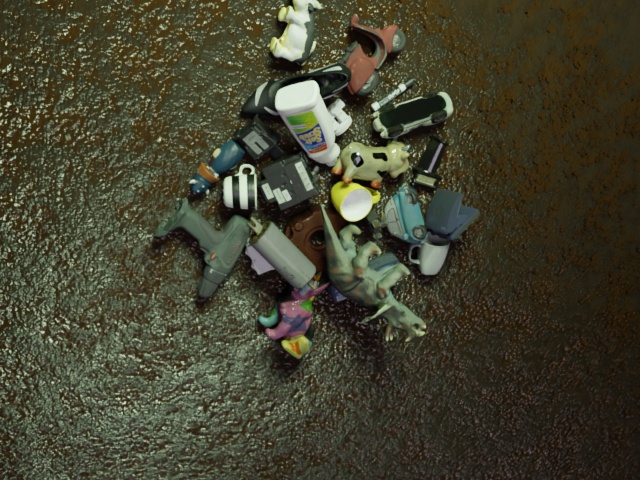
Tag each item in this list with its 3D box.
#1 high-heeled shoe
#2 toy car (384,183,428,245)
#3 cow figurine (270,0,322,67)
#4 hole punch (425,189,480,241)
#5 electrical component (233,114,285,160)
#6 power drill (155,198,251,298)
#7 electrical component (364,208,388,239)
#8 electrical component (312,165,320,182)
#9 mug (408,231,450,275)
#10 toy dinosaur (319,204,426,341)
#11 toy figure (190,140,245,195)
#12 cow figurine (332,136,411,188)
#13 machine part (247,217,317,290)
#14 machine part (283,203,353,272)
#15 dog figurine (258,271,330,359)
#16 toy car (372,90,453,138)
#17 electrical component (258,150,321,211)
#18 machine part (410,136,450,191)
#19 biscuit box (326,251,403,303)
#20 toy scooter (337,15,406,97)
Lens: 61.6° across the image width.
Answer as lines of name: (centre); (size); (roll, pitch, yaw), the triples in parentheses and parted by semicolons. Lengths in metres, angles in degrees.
high-heeled shoe: (-0.051, -0.323, 1.190); (0.249, 0.145, 0.086); (-26, 115, -4)
toy car: (0.217, -0.059, 1.393); (0.103, 0.109, 0.161); (-17, 107, 12)
cow figurine: (-0.041, -0.472, 1.174); (0.098, 0.068, 0.167); (13, 111, -25)
hole punch: (0.333, -0.068, 1.404); (0.116, 0.142, 0.092); (-48, 117, -7)
electrical component: (-0.135, -0.225, 1.252); (0.075, 0.048, 0.119); (-28, 123, 25)
power drill: (-0.292, 0.012, 1.306); (0.207, 0.086, 0.232); (36, 98, -20)
electrical component: (0.138, -0.061, 1.377); (0.045, 0.102, 0.078); (-25, 141, -1)
electrical component: (-0.042, -0.151, 1.332); (0.063, 0.021, 0.094); (27, 104, -22)
mug: (0.293, 0.043, 1.464); (0.109, 0.081, 0.107); (-7, 122, -17)
toy dinosaur: (0.100, 0.095, 1.356); (0.404, 0.131, 0.192); (38, 95, -12)
toy figure: (-0.243, -0.168, 1.256); (0.154, 0.058, 0.064); (-40, 110, 9)
cow figurine: (0.138, -0.196, 1.317); (0.195, 0.086, 0.127); (4, 123, -34)
machine part: (-0.090, 0.038, 1.307); (0.079, 0.079, 0.243); (-41, 111, 4)
machine part: (-0.003, -0.004, 1.384); (0.179, 0.056, 0.179); (-6, 114, -13)
dog figurine: (-0.045, 0.184, 1.425); (0.219, 0.109, 0.191); (-46, 114, 4)
toy car: (0.225, -0.305, 1.307); (0.202, 0.056, 0.073); (-19, 79, -5)
electrical component: (-0.079, -0.139, 1.288); (0.134, 0.058, 0.114); (-20, 104, 12)
machine part: (0.288, -0.199, 1.387); (0.084, 0.039, 0.138); (13, 110, -10)
biscuit box: (0.118, 0.101, 1.453); (0.203, 0.063, 0.059); (-20, 116, -5)
toy scooter: (0.099, -0.429, 1.224); (0.135, 0.075, 0.184); (33, 98, -24)
